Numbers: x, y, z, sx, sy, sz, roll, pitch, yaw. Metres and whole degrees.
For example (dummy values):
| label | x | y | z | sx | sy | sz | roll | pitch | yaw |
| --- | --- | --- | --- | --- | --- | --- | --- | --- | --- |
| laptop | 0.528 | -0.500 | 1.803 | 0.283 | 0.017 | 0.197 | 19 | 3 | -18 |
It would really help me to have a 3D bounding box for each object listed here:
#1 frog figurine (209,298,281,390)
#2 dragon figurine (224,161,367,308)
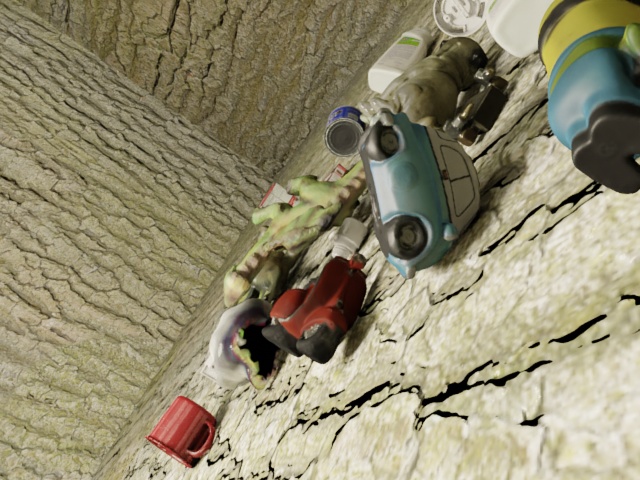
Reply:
| label | x | y | z | sx | sy | sz | roll | pitch | yaw |
| --- | --- | --- | --- | --- | --- | --- | --- | --- | --- |
| frog figurine | -0.124 | 0.162 | 0.800 | 0.158 | 0.122 | 0.140 | -19 | 55 | 54 |
| dragon figurine | 0.002 | -0.040 | 0.803 | 0.408 | 0.121 | 0.246 | -39 | 14 | 8 |
